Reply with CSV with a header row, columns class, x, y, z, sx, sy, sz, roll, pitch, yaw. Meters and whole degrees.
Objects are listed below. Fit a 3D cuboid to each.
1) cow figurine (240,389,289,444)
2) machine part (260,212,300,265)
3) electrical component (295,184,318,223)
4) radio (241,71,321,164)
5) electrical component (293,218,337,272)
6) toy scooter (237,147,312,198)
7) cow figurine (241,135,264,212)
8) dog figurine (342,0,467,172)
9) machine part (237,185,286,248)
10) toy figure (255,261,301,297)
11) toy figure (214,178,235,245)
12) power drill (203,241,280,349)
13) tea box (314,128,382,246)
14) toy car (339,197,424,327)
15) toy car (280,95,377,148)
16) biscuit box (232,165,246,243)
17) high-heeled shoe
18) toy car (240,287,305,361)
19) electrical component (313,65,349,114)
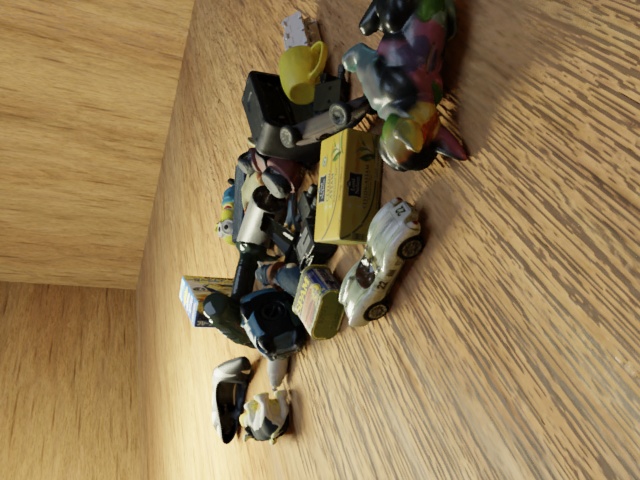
class,x,y,z,sx,sy,sz,roll,pitch,yaw
cow figurine,-0.111,0.367,1.075,0.167,0.068,0.098,-54,44,49
machine part,-0.068,-0.001,1.063,0.139,0.039,0.084,44,132,30
electrical component,-0.023,-0.060,1.038,0.094,0.021,0.063,-61,33,37
radio,-0.074,-0.249,1.067,0.230,0.131,0.073,-111,34,-46
electrical component,-0.002,-0.003,0.949,0.119,0.048,0.075,118,147,-41
toy scooter,-0.076,-0.164,1.093,0.184,0.135,0.075,37,157,43
cow figurine,-0.129,-0.159,1.229,0.127,0.085,0.194,62,140,42
dog figurine,0.121,-0.194,0.665,0.191,0.108,0.219,-56,40,41
machine part,-0.132,-0.040,1.191,0.243,0.079,0.079,116,149,-48
toy figure,-0.067,0.074,1.026,0.155,0.057,0.064,9,82,49
toy figure,-0.212,-0.075,1.388,0.082,0.089,0.180,143,137,-58
power drill,-0.156,0.116,1.147,0.086,0.231,0.207,14,76,26
tea box,0.044,-0.079,0.843,0.098,0.068,0.169,170,104,-65
toy car,0.081,0.035,0.745,0.074,0.056,0.201,-114,38,-48
toy car,0.017,-0.191,0.876,0.202,0.089,0.053,-7,104,51
biscuit box,-0.176,-0.089,1.327,0.063,0.059,0.202,-13,71,54
high-heeled shoe,-0.208,0.379,1.268,0.248,0.086,0.145,120,144,-49
toy car,-0.089,0.175,1.046,0.102,0.109,0.162,92,153,-44
electrical component,0.020,-0.257,0.974,0.078,0.045,0.102,-7,79,36
